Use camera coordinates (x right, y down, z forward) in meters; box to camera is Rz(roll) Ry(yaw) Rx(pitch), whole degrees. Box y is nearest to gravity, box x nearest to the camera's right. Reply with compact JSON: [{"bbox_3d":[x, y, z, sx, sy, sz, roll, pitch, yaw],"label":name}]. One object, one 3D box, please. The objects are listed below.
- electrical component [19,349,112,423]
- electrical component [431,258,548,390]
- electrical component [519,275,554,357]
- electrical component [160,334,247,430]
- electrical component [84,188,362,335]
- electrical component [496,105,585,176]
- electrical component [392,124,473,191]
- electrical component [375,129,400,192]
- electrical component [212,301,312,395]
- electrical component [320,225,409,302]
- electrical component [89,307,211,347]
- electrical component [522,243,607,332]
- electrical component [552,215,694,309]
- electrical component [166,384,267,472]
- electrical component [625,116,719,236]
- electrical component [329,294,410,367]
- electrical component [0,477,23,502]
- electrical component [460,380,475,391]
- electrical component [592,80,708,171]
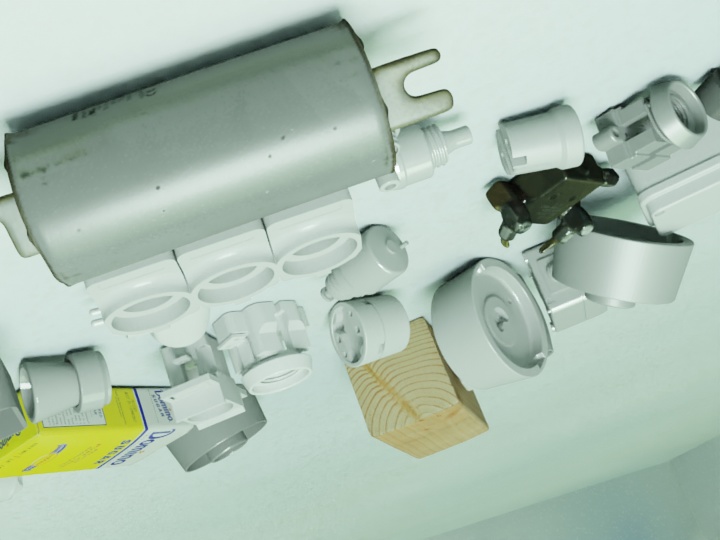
[{"bbox_3d":[-0.213,0.083,0.776,0.055,0.045,0.045,-10,158,-30],"label":"electrical component"},{"bbox_3d":[0.105,0.051,0.923,0.060,0.108,0.108,-27,160,34],"label":"electrical component"},{"bbox_3d":[0.129,0.056,0.998,0.079,0.077,0.043,-30,158,24],"label":"electrical component"},{"bbox_3d":[-0.125,0.086,0.843,0.042,0.063,0.081,-22,160,7],"label":"electrical component"},{"bbox_3d":[-0.080,-0.019,0.617,0.150,0.061,0.089,-19,160,-5],"label":"electrical component"},{"bbox_3d":[0.114,-0.081,0.683,0.046,0.040,0.040,-13,159,-6],"label":"electrical component"},{"bbox_3d":[0.037,-0.071,0.638,0.061,0.035,0.035,-20,160,-8],"label":"electrical component"},{"bbox_3d":[0.006,-0.070,0.568,0.035,0.061,0.035,-18,160,-7],"label":"electrical component"},{"bbox_3d":[-0.071,0.062,0.843,0.078,0.057,0.058,-2,153,-41],"label":"electrical component"},{"bbox_3d":[0.000,0.000,0.777,0.040,0.040,0.078,1,151,-46],"label":"electrical component"},{"bbox_3d":[-0.135,0.022,0.695,0.079,0.043,0.077,-15,160,-16],"label":"electrical component"},{"bbox_3d":[0.185,0.008,0.949,0.061,0.061,0.096,-23,160,6],"label":"electrical component"},{"bbox_3d":[0.205,-0.003,0.858,0.108,0.060,0.108,9,-168,-2],"label":"electrical component"},{"bbox_3d":[-0.140,0.146,1.019,0.099,0.064,0.099,-32,168,-8],"label":"electrical component"},{"bbox_3d":[0.258,-0.079,0.802,0.113,0.057,0.078,-26,160,14],"label":"electrical component"},{"bbox_3d":[0.009,0.049,0.895,0.047,0.055,0.055,-12,159,-32],"label":"electrical component"},{"bbox_3d":[-0.322,0.177,0.914,0.043,0.043,0.062,-33,156,29],"label":"electrical component"},{"bbox_3d":[0.125,0.070,1.047,0.077,0.065,0.047,-24,160,5],"label":"electrical component"},{"bbox_3d":[0.197,-0.095,0.718,0.066,0.048,0.055,-2,161,-42],"label":"electrical component"}]
